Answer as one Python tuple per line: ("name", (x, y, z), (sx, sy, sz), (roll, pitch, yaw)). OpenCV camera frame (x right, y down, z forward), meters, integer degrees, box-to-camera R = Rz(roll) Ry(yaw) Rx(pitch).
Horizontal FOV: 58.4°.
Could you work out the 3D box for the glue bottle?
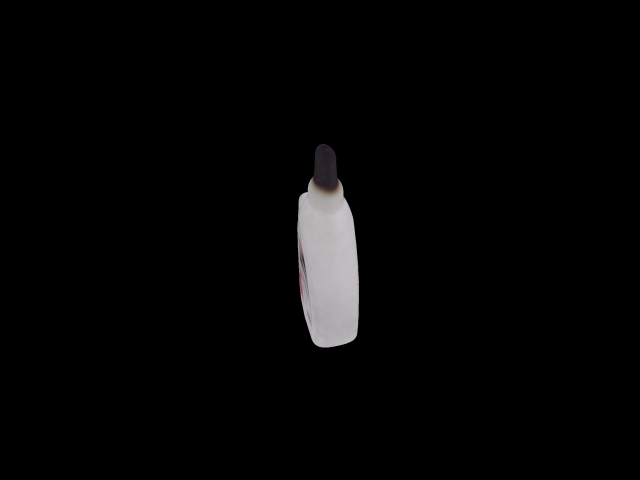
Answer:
("glue bottle", (0.004, 0.001, 0.400), (0.037, 0.173, 0.078), (-12, 50, -9))
